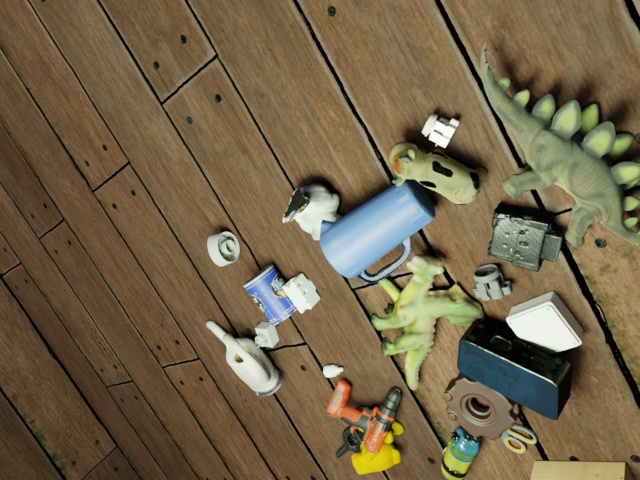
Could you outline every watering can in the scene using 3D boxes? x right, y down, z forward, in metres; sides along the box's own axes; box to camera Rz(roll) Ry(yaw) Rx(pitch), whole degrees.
[{"bbox_3d":[-0.240,0.369,1.627,0.350,0.105,0.221,19,147,57],"label":"watering can"}]

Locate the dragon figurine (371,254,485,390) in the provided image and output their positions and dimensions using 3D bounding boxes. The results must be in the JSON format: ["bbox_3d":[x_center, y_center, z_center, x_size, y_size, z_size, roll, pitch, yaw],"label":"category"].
[{"bbox_3d":[0.264,0.198,1.214,0.241,0.125,0.403,-10,118,28],"label":"dragon figurine"}]

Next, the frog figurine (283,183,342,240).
[{"bbox_3d":[0.004,-0.063,1.255,0.158,0.126,0.135,25,128,-27],"label":"frog figurine"}]
